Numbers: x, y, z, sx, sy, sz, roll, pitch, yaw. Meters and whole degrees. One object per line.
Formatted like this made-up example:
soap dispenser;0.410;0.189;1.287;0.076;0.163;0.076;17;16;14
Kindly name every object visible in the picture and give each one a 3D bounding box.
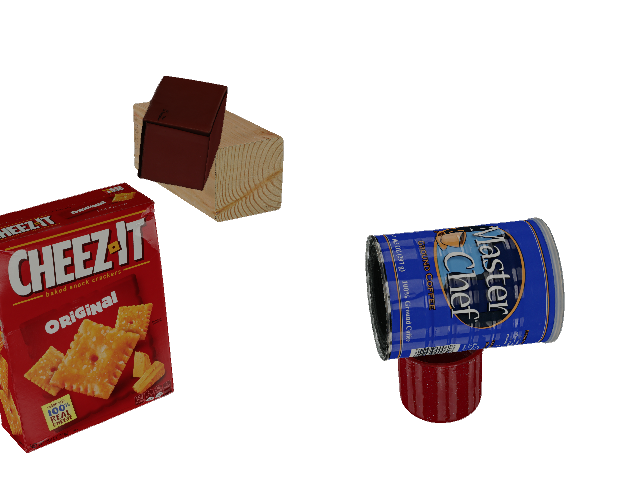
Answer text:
mug;0.121;0.118;1.059;0.093;0.081;0.117;7;36;18
foam brick;-0.105;-0.084;0.819;0.053;0.051;0.078;11;35;0
wood block;-0.138;-0.102;1.277;0.090;0.090;0.206;-13;27;-33
cracker box;-0.230;0.071;1.009;0.163;0.214;0.072;-19;29;-33
coffee can;0.114;0.039;0.865;0.140;0.103;0.103;-6;0;-5
